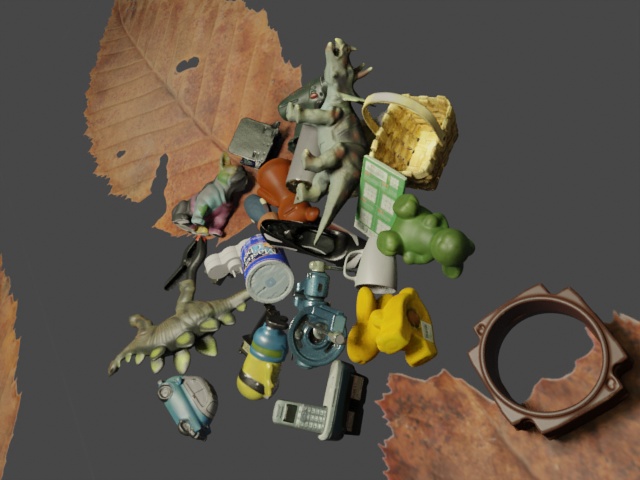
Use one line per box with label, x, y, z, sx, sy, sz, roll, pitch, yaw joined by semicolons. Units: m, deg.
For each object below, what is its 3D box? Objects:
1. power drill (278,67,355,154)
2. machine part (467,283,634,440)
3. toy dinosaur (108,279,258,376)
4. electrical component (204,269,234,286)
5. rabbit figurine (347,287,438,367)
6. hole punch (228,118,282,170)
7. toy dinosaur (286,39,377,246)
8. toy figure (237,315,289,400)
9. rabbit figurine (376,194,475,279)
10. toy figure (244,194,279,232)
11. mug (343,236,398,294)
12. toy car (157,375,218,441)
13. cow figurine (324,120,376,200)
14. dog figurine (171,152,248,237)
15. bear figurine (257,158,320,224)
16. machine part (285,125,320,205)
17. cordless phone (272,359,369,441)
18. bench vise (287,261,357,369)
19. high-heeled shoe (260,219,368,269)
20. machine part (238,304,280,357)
power drill;-0.010;-0.321;1.349;0.232;0.086;0.207;-14;64;31
machine part;0.351;0.184;0.834;0.201;0.087;0.201;-38;51;16
toy dinosaur;-0.298;0.197;1.256;0.471;0.104;0.199;-33;42;0
electrical component;-0.253;0.082;1.355;0.094;0.021;0.063;33;88;40
rabbit figurine;0.111;0.165;1.000;0.173;0.122;0.162;-39;47;38
hole punch;-0.165;-0.249;1.430;0.116;0.092;0.142;21;79;17
toy dinosaur;0.040;-0.195;1.115;0.192;0.131;0.404;-6;86;-12
toy figure;-0.115;0.243;1.113;0.089;0.082;0.180;16;100;18
rabbit figurine;0.209;0.012;0.977;0.121;0.159;0.170;-58;30;0
toy figure;-0.134;-0.055;1.317;0.058;0.064;0.155;-23;50;-23
mug;0.105;0.047;1.070;0.110;0.080;0.107;7;71;10
toy car;-0.280;0.356;1.187;0.103;0.109;0.162;-40;58;-9
cow figurine;0.082;-0.187;1.213;0.127;0.085;0.195;-6;62;40
dog figurine;-0.284;-0.122;1.429;0.192;0.108;0.219;6;67;40
bear figurine;-0.066;-0.098;1.272;0.120;0.132;0.196;-39;69;15
machine part;-0.021;-0.186;1.202;0.079;0.079;0.243;-2;64;35
cordless phone;-0.008;0.302;1.034;0.184;0.088;0.146;-5;65;39
bench vise;0.006;0.150;1.043;0.241;0.129;0.223;178;111;-74
high-heeled shoe;-0.002;-0.003;1.129;0.249;0.145;0.086;2;67;28
machine part;-0.130;0.206;1.183;0.084;0.039;0.138;32;102;40
